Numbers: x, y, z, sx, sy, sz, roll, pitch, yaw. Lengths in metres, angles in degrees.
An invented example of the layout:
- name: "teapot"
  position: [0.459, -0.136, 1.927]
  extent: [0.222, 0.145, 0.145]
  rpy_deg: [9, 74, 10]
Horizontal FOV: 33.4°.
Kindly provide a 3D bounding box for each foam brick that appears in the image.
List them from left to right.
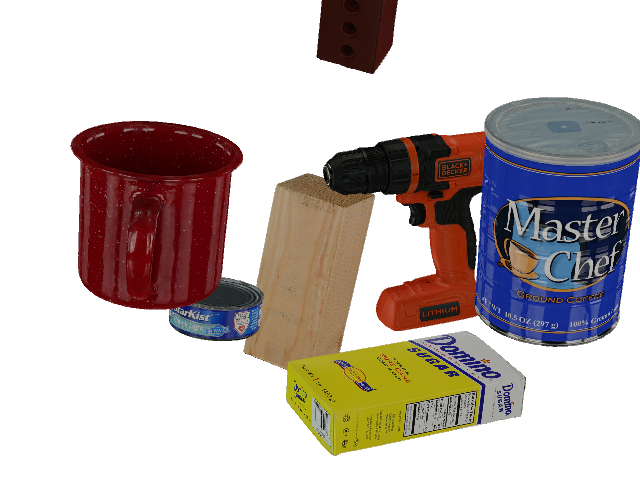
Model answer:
- name: "foam brick"
  position: [0.032, -0.186, 0.874]
  extent: [0.053, 0.078, 0.051]
  rpy_deg: [18, 47, 13]

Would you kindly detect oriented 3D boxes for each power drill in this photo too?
- name: "power drill"
  position: [0.092, -0.009, 1.017]
  extent: [0.184, 0.188, 0.057]
  rpy_deg: [-8, 26, -15]

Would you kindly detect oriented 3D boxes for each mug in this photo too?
- name: "mug"
  position: [-0.092, -0.009, 0.586]
  extent: [0.093, 0.081, 0.117]
  rpy_deg: [4, 23, -7]

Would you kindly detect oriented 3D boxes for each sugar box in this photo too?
- name: "sugar box"
  position: [0.070, 0.122, 0.880]
  extent: [0.176, 0.048, 0.093]
  rpy_deg: [-10, 26, -23]

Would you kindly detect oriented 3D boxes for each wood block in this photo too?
- name: "wood block"
  position: [-0.014, 0.038, 1.228]
  extent: [0.090, 0.206, 0.090]
  rpy_deg: [19, 20, 20]

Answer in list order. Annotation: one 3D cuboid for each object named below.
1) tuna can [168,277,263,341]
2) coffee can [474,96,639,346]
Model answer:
- name: "tuna can"
  position: [-0.096, 0.062, 0.979]
  extent: [0.086, 0.034, 0.086]
  rpy_deg: [6, 15, -2]
- name: "coffee can"
  position: [0.159, -0.014, 0.726]
  extent: [0.103, 0.140, 0.103]
  rpy_deg: [-1, 28, 0]
